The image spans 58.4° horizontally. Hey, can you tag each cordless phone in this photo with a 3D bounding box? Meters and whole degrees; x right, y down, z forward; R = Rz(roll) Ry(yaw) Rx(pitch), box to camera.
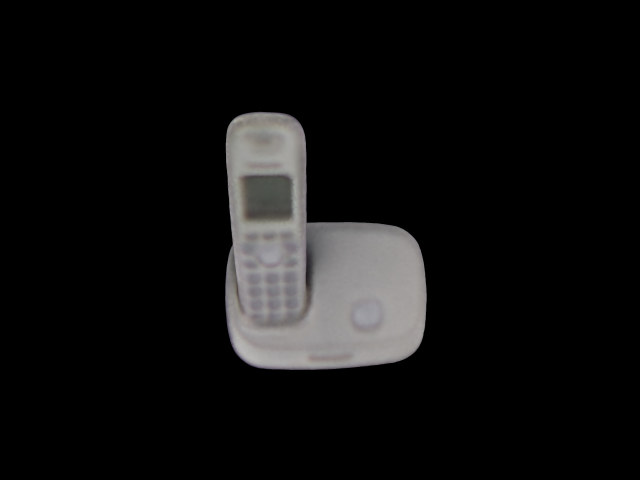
[{"bbox_3d":[0.004,0.001,0.400,0.147,0.185,0.094,-3,37,-4],"label":"cordless phone"}]
